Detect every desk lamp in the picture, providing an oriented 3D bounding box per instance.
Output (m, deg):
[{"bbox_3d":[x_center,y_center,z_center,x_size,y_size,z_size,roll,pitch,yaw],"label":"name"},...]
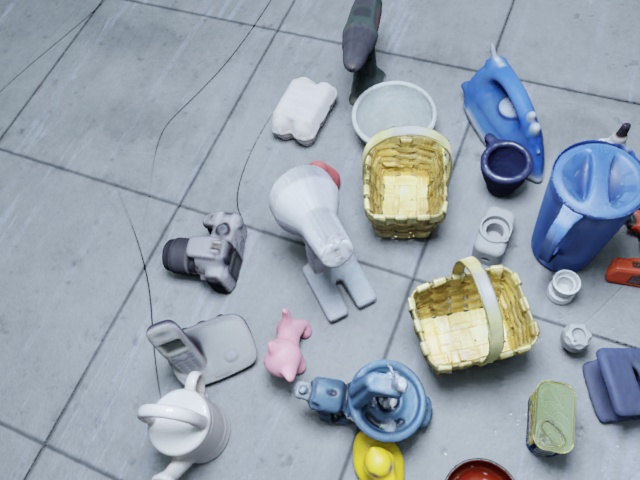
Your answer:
[{"bbox_3d":[0.009,0.003,0.975,0.118,0.214,0.203,-27,63,-5],"label":"desk lamp"}]

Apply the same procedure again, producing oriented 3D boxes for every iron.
[{"bbox_3d":[0.367,-0.245,1.085,0.118,0.142,0.258,-21,63,-2],"label":"iron"}]

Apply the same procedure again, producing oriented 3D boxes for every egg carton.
[{"bbox_3d":[-0.033,-0.271,1.198,0.107,0.069,0.150,19,68,17],"label":"egg carton"}]

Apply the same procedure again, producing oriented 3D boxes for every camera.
[{"bbox_3d":[-0.218,0.014,1.067,0.136,0.101,0.143,5,65,11],"label":"camera"}]

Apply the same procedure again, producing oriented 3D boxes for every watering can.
[{"bbox_3d":[-0.211,0.289,0.877,0.101,0.194,0.172,-15,63,1],"label":"watering can"}]

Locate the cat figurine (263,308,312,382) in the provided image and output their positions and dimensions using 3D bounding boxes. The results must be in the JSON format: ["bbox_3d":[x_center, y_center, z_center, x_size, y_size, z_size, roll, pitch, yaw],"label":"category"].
[{"bbox_3d":[-0.058,0.177,0.953,0.067,0.118,0.128,1,64,9],"label":"cat figurine"}]

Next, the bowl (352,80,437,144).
[{"bbox_3d":[0.148,-0.233,1.149,0.167,0.075,0.167,-3,64,7],"label":"bowl"}]

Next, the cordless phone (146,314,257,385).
[{"bbox_3d":[-0.192,0.166,0.940,0.147,0.185,0.094,-24,63,-3],"label":"cordless phone"}]

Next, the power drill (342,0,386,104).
[{"bbox_3d":[0.089,-0.369,1.150,0.075,0.209,0.229,4,65,11],"label":"power drill"}]

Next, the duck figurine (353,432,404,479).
[{"bbox_3d":[0.087,0.336,0.871,0.077,0.086,0.104,-24,63,-4],"label":"duck figurine"}]

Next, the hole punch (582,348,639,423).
[{"bbox_3d":[0.469,0.216,0.871,0.101,0.091,0.108,-9,63,4],"label":"hole punch"}]

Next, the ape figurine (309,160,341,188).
[{"bbox_3d":[0.000,-0.123,1.107,0.076,0.092,0.078,-5,63,6],"label":"ape figurine"}]

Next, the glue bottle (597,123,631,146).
[{"bbox_3d":[0.505,-0.149,1.000,0.078,0.173,0.037,9,66,13],"label":"glue bottle"}]

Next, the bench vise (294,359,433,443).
[{"bbox_3d":[0.063,0.241,0.846,0.207,0.220,0.121,-12,63,3],"label":"bench vise"}]

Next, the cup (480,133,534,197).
[{"bbox_3d":[0.333,-0.133,1.061,0.091,0.095,0.117,-23,63,-3],"label":"cup"}]
